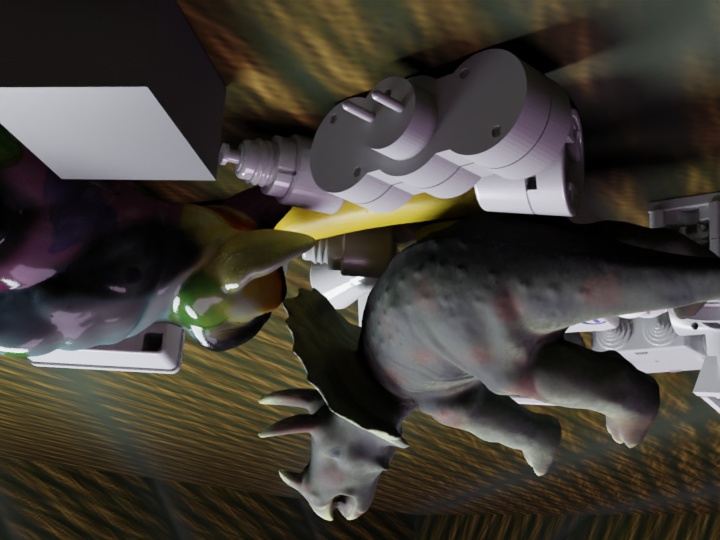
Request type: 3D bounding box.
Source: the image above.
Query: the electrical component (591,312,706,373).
[{"bbox_3d":[0.247,0.054,0.891,0.100,0.048,0.100,-9,159,37],"label":"electrical component"}]

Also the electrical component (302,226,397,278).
[{"bbox_3d":[-0.010,-0.016,0.732,0.078,0.040,0.040,4,163,-1],"label":"electrical component"}]

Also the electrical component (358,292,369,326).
[{"bbox_3d":[0.050,0.036,0.857,0.108,0.060,0.108,4,163,1],"label":"electrical component"}]

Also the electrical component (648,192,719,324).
[{"bbox_3d":[0.263,-0.009,0.654,0.150,0.061,0.089,-8,160,35],"label":"electrical component"}]

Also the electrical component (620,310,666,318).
[{"bbox_3d":[0.209,0.014,0.776,0.062,0.048,0.048,11,163,-43],"label":"electrical component"}]

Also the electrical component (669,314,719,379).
[{"bbox_3d":[0.273,0.042,0.793,0.077,0.079,0.044,-8,172,35],"label":"electrical component"}]

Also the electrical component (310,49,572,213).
[{"bbox_3d":[0.024,-0.070,0.522,0.138,0.052,0.074,-12,158,42],"label":"electrical component"}]

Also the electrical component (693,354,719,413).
[{"bbox_3d":[0.337,0.069,0.791,0.062,0.089,0.150,37,157,-26],"label":"electrical component"}]

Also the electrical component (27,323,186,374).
[{"bbox_3d":[-0.176,0.012,0.749,0.109,0.108,0.056,3,161,4],"label":"electrical component"}]

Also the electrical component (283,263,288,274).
[{"bbox_3d":[-0.087,0.004,0.746,0.043,0.079,0.077,-8,162,24],"label":"electrical component"}]

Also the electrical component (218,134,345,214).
[{"bbox_3d":[-0.040,-0.057,0.603,0.078,0.040,0.040,11,162,-23],"label":"electrical component"}]

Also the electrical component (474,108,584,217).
[{"bbox_3d":[0.087,-0.055,0.556,0.047,0.055,0.055,1,164,23],"label":"electrical component"}]

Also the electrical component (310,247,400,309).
[{"bbox_3d":[0.000,0.000,0.786,0.044,0.044,0.065,17,155,-36],"label":"electrical component"}]

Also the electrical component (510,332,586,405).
[{"bbox_3d":[0.147,0.075,0.925,0.100,0.048,0.099,2,-161,6],"label":"electrical component"}]
